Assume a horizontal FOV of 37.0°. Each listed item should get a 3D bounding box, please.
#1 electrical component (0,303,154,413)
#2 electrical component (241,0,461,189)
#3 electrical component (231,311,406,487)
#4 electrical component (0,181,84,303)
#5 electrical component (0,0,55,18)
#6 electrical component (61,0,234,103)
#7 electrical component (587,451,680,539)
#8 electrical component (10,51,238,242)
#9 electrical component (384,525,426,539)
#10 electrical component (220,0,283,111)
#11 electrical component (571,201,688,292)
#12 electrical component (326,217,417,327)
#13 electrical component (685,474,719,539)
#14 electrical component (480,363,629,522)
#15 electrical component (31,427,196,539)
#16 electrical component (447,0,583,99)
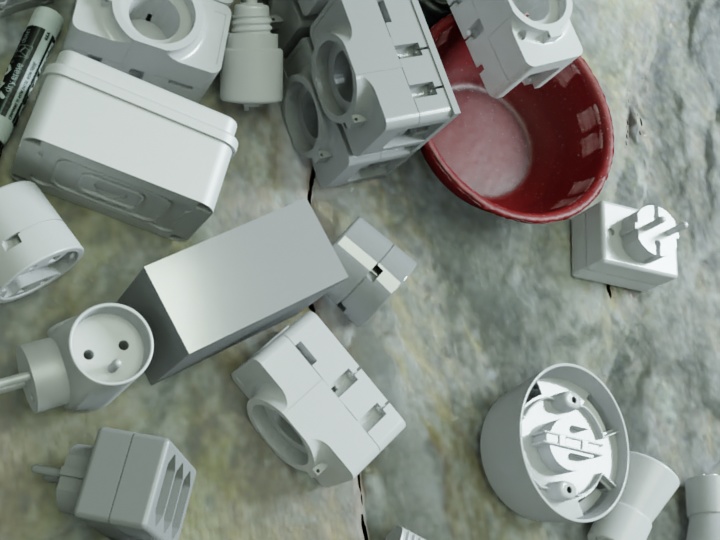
[{"bbox_3d":[-0.157,0.052,0.569,0.079,0.077,0.044,-15,80,-28],"label":"electrical component"},{"bbox_3d":[-0.017,-0.158,0.689,0.060,0.105,0.186,-15,79,-28],"label":"electrical component"},{"bbox_3d":[-0.028,0.080,0.635,0.056,0.050,0.089,-41,92,-30],"label":"electrical component"},{"bbox_3d":[-0.189,-0.016,0.592,0.055,0.055,0.047,-30,84,-30],"label":"electrical component"},{"bbox_3d":[-0.212,-0.189,0.646,0.081,0.042,0.063,-27,89,-29],"label":"electrical component"},{"bbox_3d":[-0.125,-0.190,0.675,0.089,0.062,0.150,15,67,-20],"label":"electrical component"},{"bbox_3d":[0.178,0.159,0.711,0.044,0.044,0.065,37,66,-10],"label":"electrical component"},{"bbox_3d":[-0.135,-0.069,0.620,0.113,0.078,0.057,21,68,-17],"label":"electrical component"},{"bbox_3d":[0.039,0.184,0.635,0.081,0.043,0.043,31,63,-13],"label":"electrical component"},{"bbox_3d":[-0.069,-0.139,0.682,0.040,0.040,0.078,-5,105,-26],"label":"electrical component"},{"bbox_3d":[0.198,-0.022,0.760,0.066,0.077,0.047,11,68,-21],"label":"electrical component"},{"bbox_3d":[0.000,0.000,0.674,0.047,0.055,0.055,43,61,-2],"label":"electrical component"},{"bbox_3d":[0.242,0.173,0.736,0.044,0.044,0.065,15,62,-20],"label":"electrical component"},{"bbox_3d":[0.128,0.113,0.689,0.099,0.064,0.099,8,70,-23],"label":"electrical component"},{"bbox_3d":[-0.135,0.114,0.570,0.077,0.065,0.047,8,66,9],"label":"electrical component"},{"bbox_3d":[0.102,-0.169,0.713,0.050,0.056,0.089,-18,81,-29],"label":"electrical component"}]
